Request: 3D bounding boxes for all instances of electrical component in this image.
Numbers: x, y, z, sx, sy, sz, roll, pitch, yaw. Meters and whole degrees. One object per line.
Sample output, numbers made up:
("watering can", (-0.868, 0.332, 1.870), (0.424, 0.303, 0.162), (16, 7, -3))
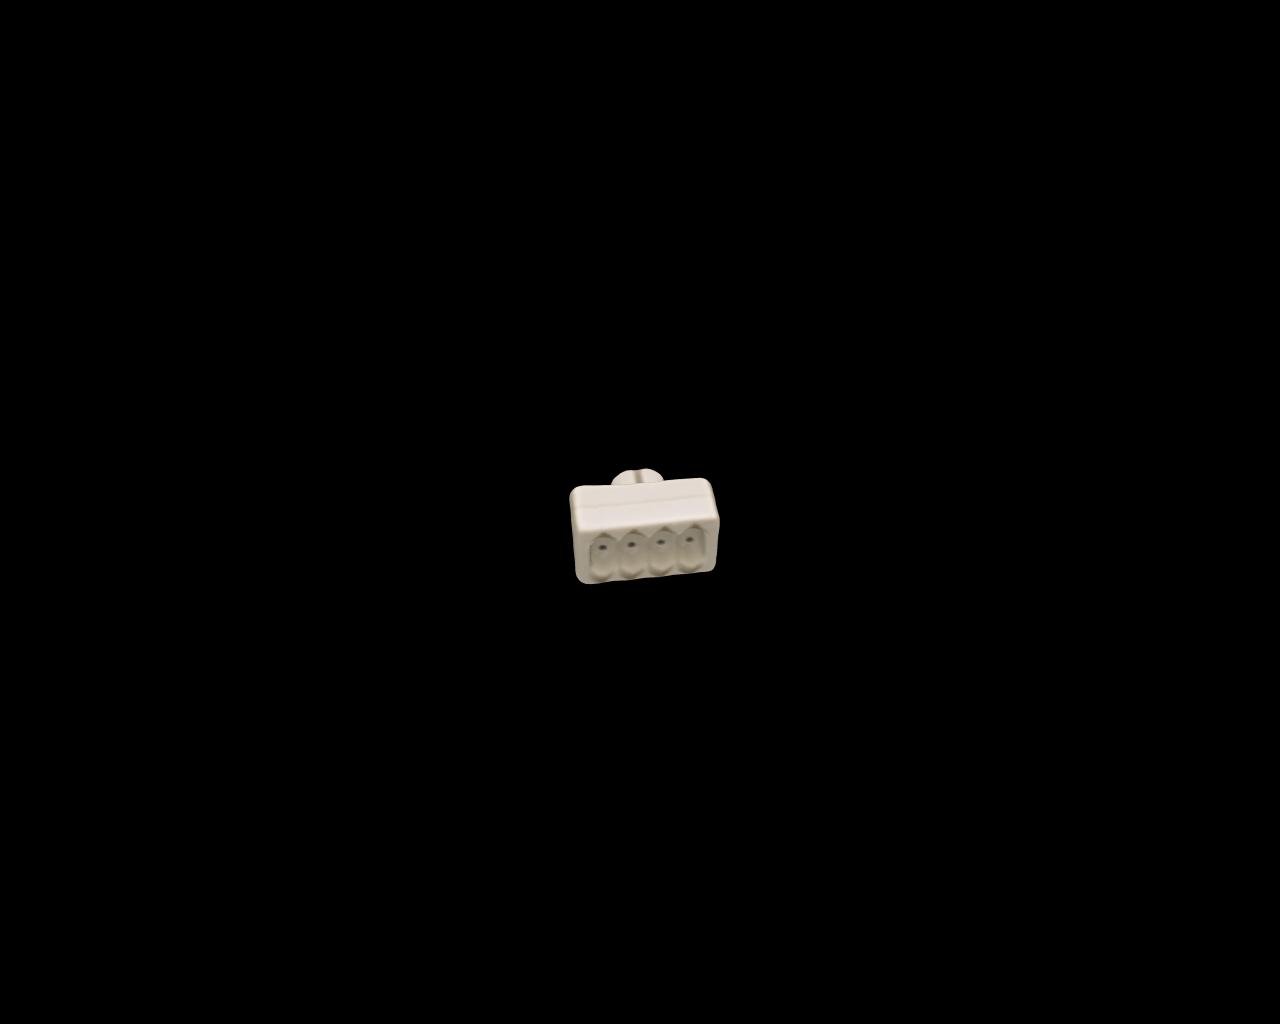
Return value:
("electrical component", (0.001, -0.003, 0.650), (0.083, 0.076, 0.047), (-4, -43, -4))
